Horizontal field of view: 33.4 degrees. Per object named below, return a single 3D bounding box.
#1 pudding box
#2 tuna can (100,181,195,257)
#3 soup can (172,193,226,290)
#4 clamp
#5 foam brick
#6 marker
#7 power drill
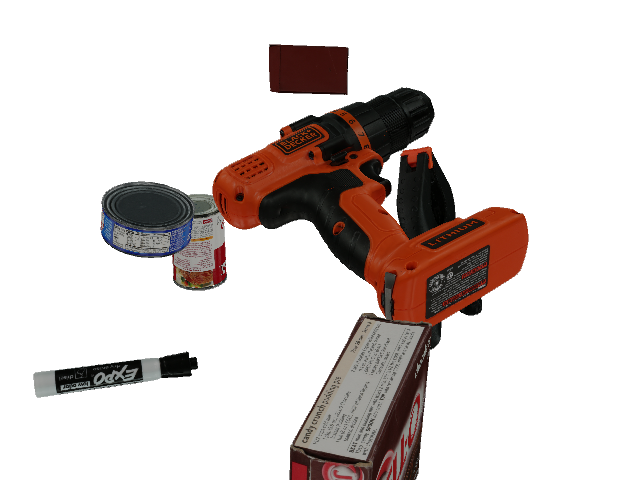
[{"bbox_3d":[0.018,0.098,0.473,0.039,0.090,0.113,10,29,12],"label":"pudding box"},{"bbox_3d":[-0.160,-0.019,0.989,0.086,0.034,0.086,8,31,-5],"label":"tuna can"},{"bbox_3d":[-0.152,0.001,1.320,0.068,0.102,0.068,0,26,0],"label":"soup can"},{"bbox_3d":[0.095,0.008,0.924,0.039,0.171,0.120,-12,15,26],"label":"clamp"},{"bbox_3d":[-0.013,-0.185,1.153,0.078,0.051,0.053,-1,11,-14],"label":"foam brick"},{"bbox_3d":[-0.153,0.100,0.802,0.121,0.020,0.020,-7,1,-10],"label":"marker"},{"bbox_3d":[0.047,-0.029,0.715,0.184,0.057,0.188,-29,45,-24],"label":"power drill"}]
